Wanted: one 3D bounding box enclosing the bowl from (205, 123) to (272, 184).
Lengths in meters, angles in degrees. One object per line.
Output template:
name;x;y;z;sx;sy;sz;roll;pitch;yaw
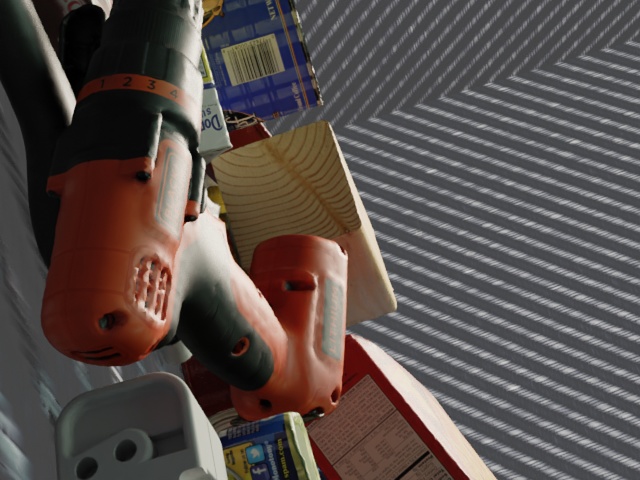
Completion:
bowl;-0.094;-0.098;0.932;0.162;0.055;0.162;48;-6;7

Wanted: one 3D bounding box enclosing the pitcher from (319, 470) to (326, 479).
pitcher;0.020;0.237;0.818;0.149;0.145;0.242;35;-12;22

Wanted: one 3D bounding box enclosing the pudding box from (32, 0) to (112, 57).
pudding box;-0.131;-0.117;0.594;0.090;0.039;0.113;-107;-179;-56

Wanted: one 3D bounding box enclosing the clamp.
clamp;-0.114;-0.043;0.471;0.120;0.039;0.171;21;54;-71

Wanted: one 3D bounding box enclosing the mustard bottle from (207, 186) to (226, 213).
mustard bottle;-0.072;0.030;0.874;0.096;0.058;0.191;85;-8;-51

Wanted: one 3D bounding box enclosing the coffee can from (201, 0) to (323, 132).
coffee can;-0.079;-0.130;0.802;0.103;0.140;0.103;-17;91;-89

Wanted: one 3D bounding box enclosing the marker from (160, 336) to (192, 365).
marker;-0.101;0.021;0.620;0.020;0.020;0.121;-104;178;-60

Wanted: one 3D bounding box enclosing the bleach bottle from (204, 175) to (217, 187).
bleach bottle;-0.071;0.020;1.088;0.102;0.068;0.251;-106;177;-47

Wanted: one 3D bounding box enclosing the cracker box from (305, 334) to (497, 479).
cracker box;0.082;0.167;0.629;0.214;0.072;0.164;49;2;32

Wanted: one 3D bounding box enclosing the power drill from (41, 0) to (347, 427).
power drill;-0.049;-0.006;0.487;0.187;0.057;0.184;46;43;-50

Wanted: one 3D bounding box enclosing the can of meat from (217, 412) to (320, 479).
can of meat;-0.037;0.133;0.467;0.057;0.084;0.102;68;6;-79

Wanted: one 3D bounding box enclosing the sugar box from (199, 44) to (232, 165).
sugar box;-0.114;-0.130;0.703;0.093;0.048;0.176;-18;-90;63

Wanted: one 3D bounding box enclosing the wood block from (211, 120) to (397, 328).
wood block;-0.005;0.001;0.830;0.206;0.090;0.091;62;10;-68

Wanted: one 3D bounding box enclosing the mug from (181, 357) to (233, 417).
mug;-0.044;0.097;0.747;0.117;0.081;0.093;68;5;-77

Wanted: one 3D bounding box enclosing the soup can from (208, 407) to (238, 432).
soup can;-0.037;0.150;0.634;0.102;0.068;0.068;70;3;-54
